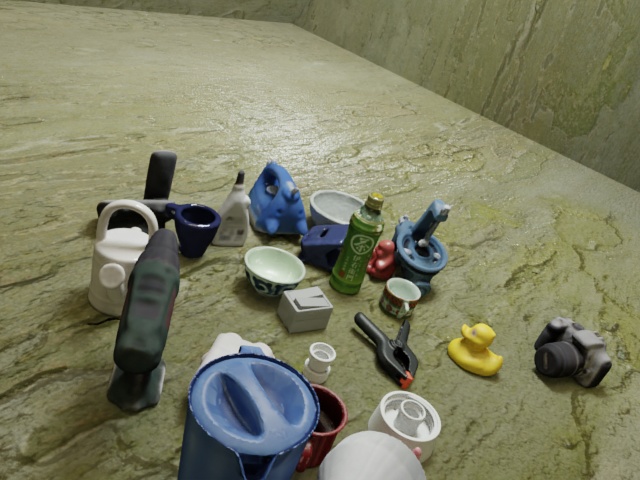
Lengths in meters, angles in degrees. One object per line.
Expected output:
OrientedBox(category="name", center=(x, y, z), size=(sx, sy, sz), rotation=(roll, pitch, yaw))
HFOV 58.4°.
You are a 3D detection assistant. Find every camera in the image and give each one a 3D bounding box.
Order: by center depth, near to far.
OrientedBox(category="camera", center=(0.495, 0.220, 1.157), size=(0.137, 0.101, 0.142), rotation=(0, 34, -29))

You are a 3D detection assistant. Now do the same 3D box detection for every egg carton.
OrientedBox(category="egg carton", center=(-0.132, 0.206, 0.864), size=(0.107, 0.069, 0.150), rotation=(19, 29, 1))

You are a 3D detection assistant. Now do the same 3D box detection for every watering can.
OrientedBox(category="watering can", center=(-0.317, 0.026, 0.937), size=(0.101, 0.194, 0.172), rotation=(0, 34, -29))

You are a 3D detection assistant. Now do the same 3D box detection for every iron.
OrientedBox(category="iron", center=(-0.105, -0.116, 1.349), size=(0.119, 0.141, 0.257), rotation=(2, 33, -27))

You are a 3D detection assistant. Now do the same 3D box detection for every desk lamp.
OrientedBox(category="desk lamp", center=(0.010, 0.327, 0.591), size=(0.117, 0.213, 0.204), rotation=(30, 31, 20))

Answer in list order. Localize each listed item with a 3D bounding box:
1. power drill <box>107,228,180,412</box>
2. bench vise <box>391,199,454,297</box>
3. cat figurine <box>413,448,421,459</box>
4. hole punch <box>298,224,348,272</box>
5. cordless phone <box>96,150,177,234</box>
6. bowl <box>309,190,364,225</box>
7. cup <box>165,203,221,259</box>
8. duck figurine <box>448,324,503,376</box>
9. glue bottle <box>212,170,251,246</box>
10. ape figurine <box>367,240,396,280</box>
OrientedBox(category="power drill", center=(-0.244, 0.122, 0.802), size=(0.076, 0.208, 0.229), rotation=(10, 30, -14))
OrientedBox(category="bench vise", center=(0.212, -0.012, 1.270), size=(0.122, 0.220, 0.206), rotation=(-2, 35, -31))
OrientedBox(category="cat figurine", center=(0.098, 0.321, 0.748), size=(0.067, 0.118, 0.128), rotation=(32, 32, 23))
OrientedBox(category="hole punch", center=(0.012, 0.005, 1.262), size=(0.101, 0.091, 0.109), rotation=(21, 29, 5))
OrientedBox(category="cordless phone", center=(-0.358, -0.100, 1.136), size=(0.148, 0.185, 0.094), rotation=(-5, 37, -35))
OrientedBox(category="bowl", center=(0.046, -0.051, 1.391), size=(0.167, 0.075, 0.167), rotation=(14, 30, -8))
OrientedBox(category="cup", center=(-0.262, -0.017, 1.142), size=(0.117, 0.095, 0.092), rotation=(23, 30, 9))
OrientedBox(category="duck figurine", center=(0.306, 0.203, 1.097), size=(0.104, 0.086, 0.078), rotation=(29, 31, 18))
OrientedBox(category="glue bottle", center=(-0.178, -0.067, 1.192), size=(0.078, 0.173, 0.037), rotation=(2, 33, -26))
OrientedBox(category="ape figurine", center=(0.138, 0.039, 1.273), size=(0.076, 0.092, 0.078), rotation=(20, 29, 3))
